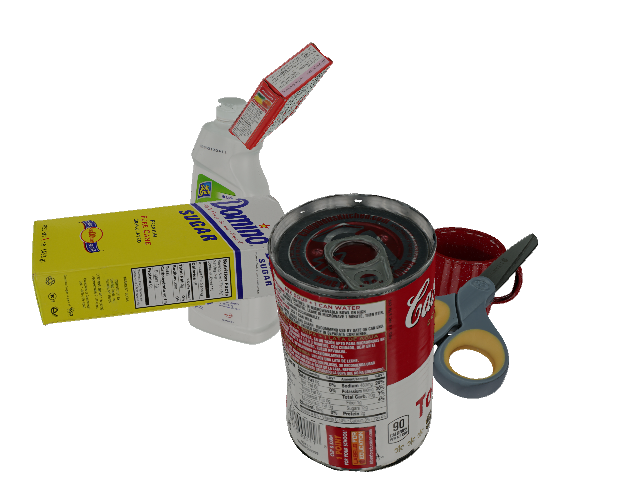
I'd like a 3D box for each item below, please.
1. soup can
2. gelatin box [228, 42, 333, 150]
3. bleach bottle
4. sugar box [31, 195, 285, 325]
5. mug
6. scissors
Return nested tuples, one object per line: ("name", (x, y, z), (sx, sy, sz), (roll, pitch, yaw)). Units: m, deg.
("soup can", (0.015, 0.041, 0.456), (0.068, 0.102, 0.068), (-2, 35, 1))
("gelatin box", (-0.036, -0.131, 0.958), (0.089, 0.030, 0.073), (-47, -1, -45))
("bleach bottle", (-0.088, -0.023, 1.117), (0.103, 0.251, 0.068), (13, 23, 25))
("sugar box", (-0.108, 0.010, 0.743), (0.176, 0.048, 0.093), (-9, 27, -10))
("mug", (0.169, 0.042, 1.203), (0.117, 0.081, 0.093), (6, 25, 1))
("scissors", (0.109, 0.045, 0.666), (0.201, 0.016, 0.096), (-19, 43, -39))
